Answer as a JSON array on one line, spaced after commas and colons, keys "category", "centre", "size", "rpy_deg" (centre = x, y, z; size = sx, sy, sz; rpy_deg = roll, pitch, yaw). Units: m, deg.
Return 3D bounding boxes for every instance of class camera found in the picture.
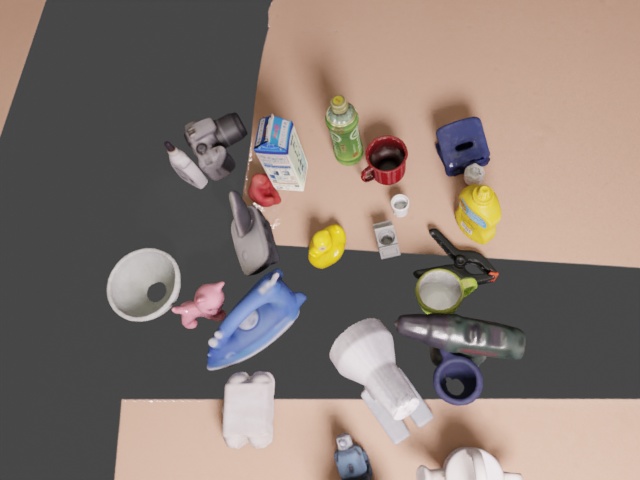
[{"category": "camera", "centre": [-0.241, -0.240, 1.364], "size": [0.137, 0.101, 0.143], "rpy_deg": [-28, 68, -2]}]

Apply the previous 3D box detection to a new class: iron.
[{"category": "iron", "centre": [-0.155, 0.167, 1.179], "size": [0.258, 0.141, 0.118], "rpy_deg": [-44, 70, -8]}]

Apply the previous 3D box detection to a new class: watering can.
[{"category": "watering can", "centre": [0.260, 0.416, 0.996], "size": [0.173, 0.194, 0.101], "rpy_deg": [-23, 68, 0]}]

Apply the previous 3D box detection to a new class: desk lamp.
[{"category": "desk lamp", "centre": [0.120, 0.262, 1.064], "size": [0.118, 0.214, 0.203], "rpy_deg": [-35, 69, -5]}]

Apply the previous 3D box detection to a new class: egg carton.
[{"category": "egg carton", "centre": [-0.143, 0.341, 1.152], "size": [0.107, 0.069, 0.150], "rpy_deg": [-4, 70, 7]}]

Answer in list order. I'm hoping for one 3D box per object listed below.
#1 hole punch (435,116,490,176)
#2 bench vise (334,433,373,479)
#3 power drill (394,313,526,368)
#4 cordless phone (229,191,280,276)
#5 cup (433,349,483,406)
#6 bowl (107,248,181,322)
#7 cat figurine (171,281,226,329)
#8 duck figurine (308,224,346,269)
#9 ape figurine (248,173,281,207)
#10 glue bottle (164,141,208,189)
[{"category": "hole punch", "centre": [0.319, -0.208, 1.272], "size": [0.108, 0.091, 0.101], "rpy_deg": [-18, 68, 2]}, {"category": "bench vise", "centre": [0.057, 0.454, 1.000], "size": [0.121, 0.220, 0.207], "rpy_deg": [-35, 69, -5]}, {"category": "power drill", "centre": [0.256, 0.190, 1.072], "size": [0.229, 0.209, 0.075], "rpy_deg": [4, 71, 10]}, {"category": "cordless phone", "centre": [-0.158, -0.016, 1.223], "size": [0.094, 0.185, 0.147], "rpy_deg": [-22, 68, 0]}, {"category": "cup", "centre": [0.257, 0.264, 1.106], "size": [0.091, 0.095, 0.117], "rpy_deg": [-22, 68, 0]}, {"category": "bowl", "centre": [-0.379, 0.106, 1.272], "size": [0.167, 0.075, 0.167], "rpy_deg": [-3, 70, 8]}, {"category": "cat figurine", "centre": [-0.252, 0.135, 1.219], "size": [0.127, 0.118, 0.067], "rpy_deg": [-17, 68, 2]}, {"category": "duck figurine", "centre": [0.011, 0.004, 1.243], "size": [0.077, 0.086, 0.105], "rpy_deg": [33, 78, 18]}, {"category": "ape figurine", "centre": [-0.132, -0.121, 1.308], "size": [0.076, 0.092, 0.078], "rpy_deg": [5, 71, 11]}, {"category": "glue bottle", "centre": [-0.317, -0.179, 1.314], "size": [0.078, 0.173, 0.037], "rpy_deg": [32, 78, 18]}]
